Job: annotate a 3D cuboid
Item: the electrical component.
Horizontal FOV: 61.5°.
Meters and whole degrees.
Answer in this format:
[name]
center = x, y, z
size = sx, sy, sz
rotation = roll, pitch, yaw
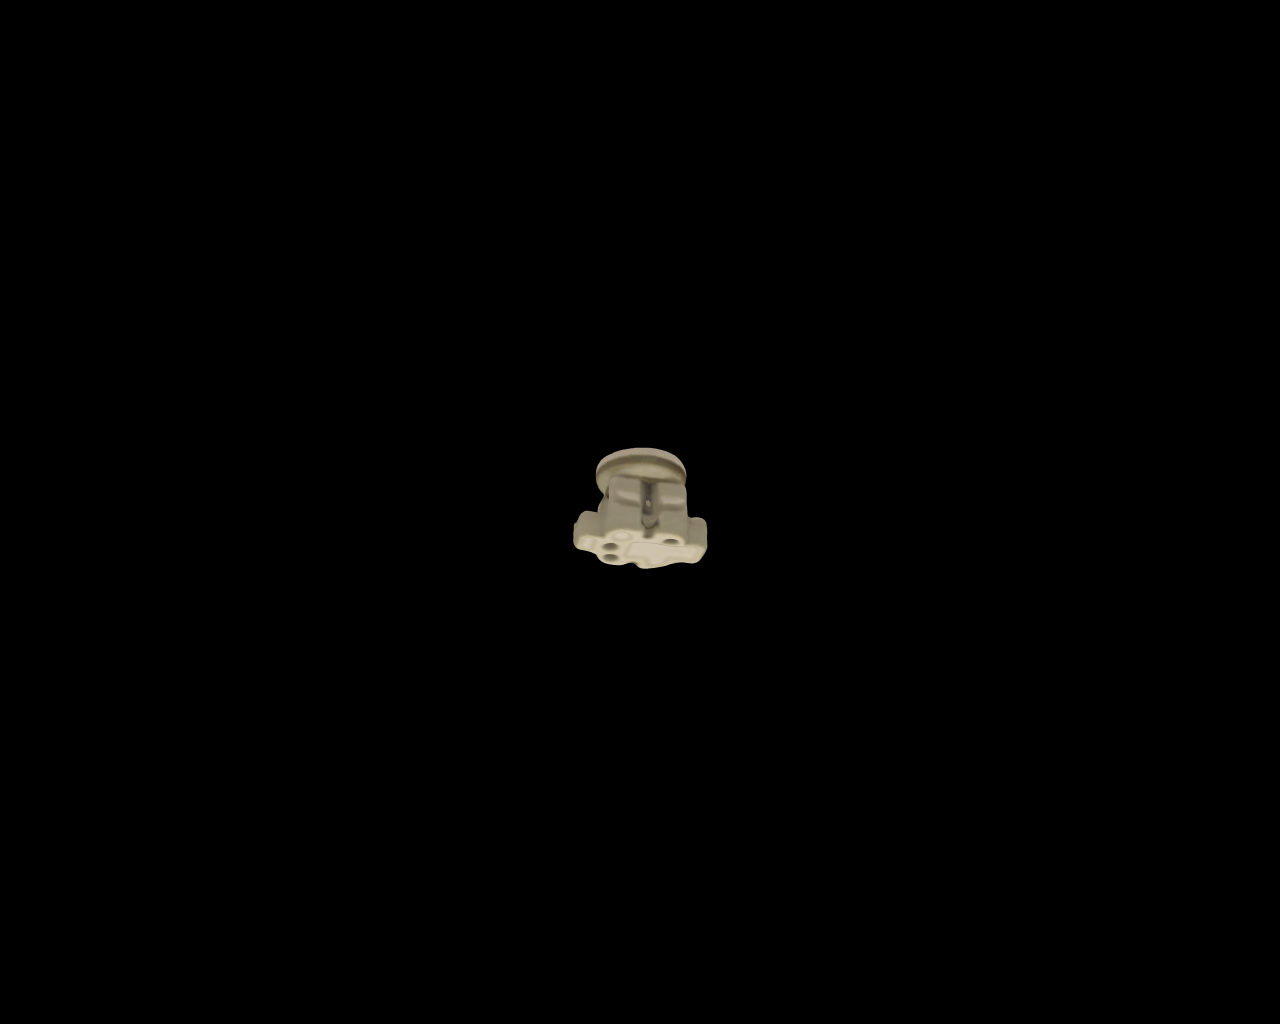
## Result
[electrical component]
center = 0.001, -0.003, 0.650
size = 0.078, 0.057, 0.058
rotation = 6, -28, -12
